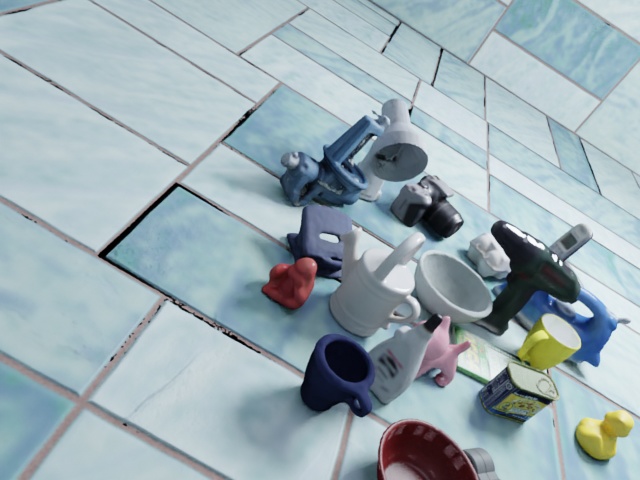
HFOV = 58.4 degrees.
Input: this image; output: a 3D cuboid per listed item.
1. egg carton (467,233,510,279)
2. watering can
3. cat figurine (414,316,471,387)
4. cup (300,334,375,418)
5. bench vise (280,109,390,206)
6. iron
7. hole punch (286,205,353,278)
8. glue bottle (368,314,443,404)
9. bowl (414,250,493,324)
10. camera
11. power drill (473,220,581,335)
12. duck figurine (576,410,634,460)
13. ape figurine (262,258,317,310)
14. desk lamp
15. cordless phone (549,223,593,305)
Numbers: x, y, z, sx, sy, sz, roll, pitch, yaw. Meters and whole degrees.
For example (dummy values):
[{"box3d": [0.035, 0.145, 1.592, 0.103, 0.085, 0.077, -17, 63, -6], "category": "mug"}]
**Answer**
[{"box3d": [0.414, 0.040, 1.323, 0.151, 0.069, 0.107, 7, 42, -34], "category": "egg carton"}, {"box3d": [0.096, 0.055, 0.923, 0.173, 0.194, 0.101, 33, 34, -1], "category": "watering can"}, {"box3d": [0.186, 0.172, 0.923, 0.128, 0.117, 0.067, 15, 38, -26], "category": "cat figurine"}, {"box3d": [0.021, 0.199, 0.770, 0.092, 0.095, 0.117, 0, 47, -40], "category": "cup"}, {"box3d": [0.036, -0.152, 1.107, 0.208, 0.219, 0.121, -15, 57, -49], "category": "bench vise"}, {"box3d": [0.512, 0.142, 1.215, 0.258, 0.141, 0.119, 38, 34, 6], "category": "iron"}, {"box3d": [0.009, 0.004, 1.007, 0.109, 0.091, 0.101, 11, 40, -30], "category": "hole punch"}, {"box3d": [0.123, 0.162, 0.832, 0.078, 0.173, 0.037, 48, 36, 20], "category": "glue bottle"}, {"box3d": [0.241, 0.102, 1.095, 0.168, 0.074, 0.167, 23, 35, -17], "category": "bowl"}, {"box3d": [0.260, -0.075, 1.307, 0.144, 0.100, 0.136, -14, 56, -48], "category": "camera"}, {"box3d": [0.374, 0.083, 1.112, 0.230, 0.208, 0.075, 25, 35, -13], "category": "power drill"}, {"box3d": [0.516, 0.339, 1.023, 0.105, 0.086, 0.077, -4, 49, -43], "category": "duck figurine"}, {"box3d": [-0.037, 0.062, 0.894, 0.076, 0.092, 0.077, 6, 43, -35], "category": "ape figurine"}, {"box3d": [0.132, -0.187, 1.237, 0.118, 0.213, 0.203, 17, 37, -24], "category": "desk lamp"}, {"box3d": [0.571, 0.060, 1.328, 0.094, 0.185, 0.147, 10, 41, -32], "category": "cordless phone"}]
